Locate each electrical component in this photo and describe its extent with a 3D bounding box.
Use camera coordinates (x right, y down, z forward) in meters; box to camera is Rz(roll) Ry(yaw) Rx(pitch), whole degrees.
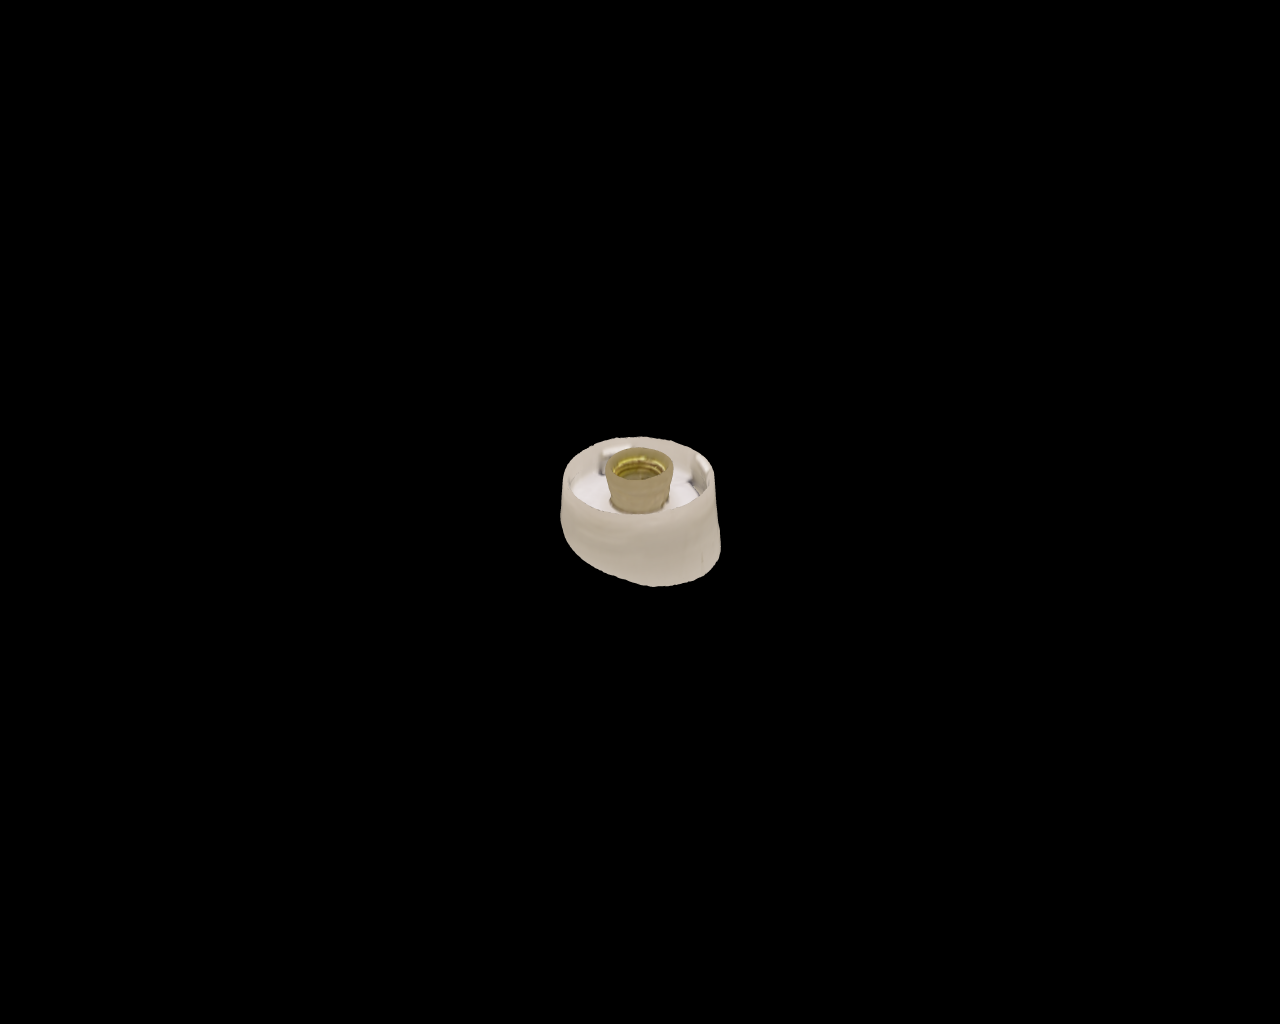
[{"bbox_3d":[0.001,-0.003,0.650,0.099,0.064,0.099,0,33,0],"label":"electrical component"}]
